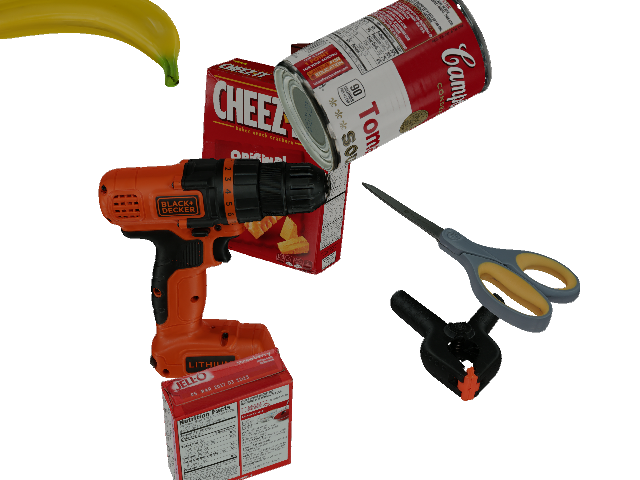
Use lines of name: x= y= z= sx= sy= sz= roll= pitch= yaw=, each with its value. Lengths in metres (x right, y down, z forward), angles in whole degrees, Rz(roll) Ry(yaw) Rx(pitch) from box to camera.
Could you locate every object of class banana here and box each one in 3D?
banana: x=-0.188 y=-0.173 z=0.849 sx=0.198 sy=0.069 sz=0.037 roll=15 pitch=-38 yaw=18

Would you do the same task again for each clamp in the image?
clamp: x=0.146 y=0.098 z=1.072 sx=0.120 sy=0.039 sz=0.171 roll=-7 pitch=32 yaw=-8

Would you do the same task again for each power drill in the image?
power drill: x=-0.080 y=0.021 z=0.877 sx=0.184 sy=0.188 sz=0.057 roll=-1 pitch=25 yaw=5

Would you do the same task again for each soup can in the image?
soup can: x=0.033 y=-0.090 z=0.591 sx=0.102 sy=0.068 sz=0.068 roll=-29 pitch=6 yaw=-12

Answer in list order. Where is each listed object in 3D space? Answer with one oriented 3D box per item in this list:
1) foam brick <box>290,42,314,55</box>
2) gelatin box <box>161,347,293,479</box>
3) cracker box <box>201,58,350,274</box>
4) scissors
foam brick: x=0.019 y=-0.148 z=0.943 sx=0.078 sy=0.051 sz=0.053 roll=-8 pitch=19 yaw=-23
gelatin box: x=-0.055 y=0.110 z=0.638 sx=0.073 sy=0.089 sz=0.030 roll=-16 pitch=47 yaw=-18
cracker box: x=-0.053 y=-0.084 z=1.219 sx=0.164 sy=0.214 sz=0.072 roll=17 pitch=27 yaw=24
scissors: x=0.123 y=0.002 z=0.837 sx=0.096 sy=0.016 sz=0.202 roll=-10 pitch=40 yaw=-29
